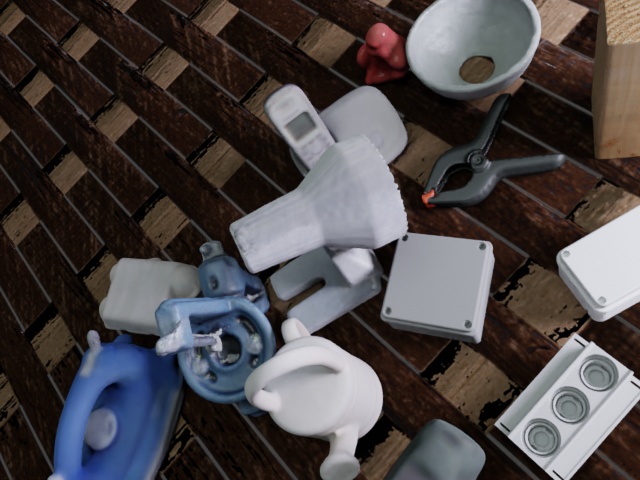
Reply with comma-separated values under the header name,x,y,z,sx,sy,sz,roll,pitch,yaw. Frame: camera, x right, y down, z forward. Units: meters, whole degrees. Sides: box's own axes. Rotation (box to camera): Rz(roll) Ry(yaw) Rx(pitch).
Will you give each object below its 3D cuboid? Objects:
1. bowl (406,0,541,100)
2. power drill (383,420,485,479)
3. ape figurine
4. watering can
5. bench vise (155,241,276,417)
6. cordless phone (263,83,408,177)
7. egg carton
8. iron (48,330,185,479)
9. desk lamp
name,x,y,z,sx,sy,sz,roll,pitch,yaw
bowl,0.201,-0.244,0.747,0.167,0.075,0.167,-8,65,19
power drill,0.072,0.271,0.502,0.075,0.209,0.230,28,81,30
ape figurine,0.087,-0.262,0.792,0.076,0.092,0.077,-44,59,0
watering can,-0.003,0.157,0.590,0.172,0.195,0.101,40,87,31
bench vise,-0.132,0.093,0.656,0.121,0.220,0.207,-38,59,4
cordless phone,0.019,-0.146,0.716,0.147,0.185,0.094,-39,59,3
egg carton,-0.230,0.079,0.791,0.150,0.070,0.107,2,69,23
iron,-0.267,0.238,0.696,0.118,0.142,0.258,3,70,24
desk lamp,0.006,0.002,0.641,0.203,0.214,0.117,-34,60,6
